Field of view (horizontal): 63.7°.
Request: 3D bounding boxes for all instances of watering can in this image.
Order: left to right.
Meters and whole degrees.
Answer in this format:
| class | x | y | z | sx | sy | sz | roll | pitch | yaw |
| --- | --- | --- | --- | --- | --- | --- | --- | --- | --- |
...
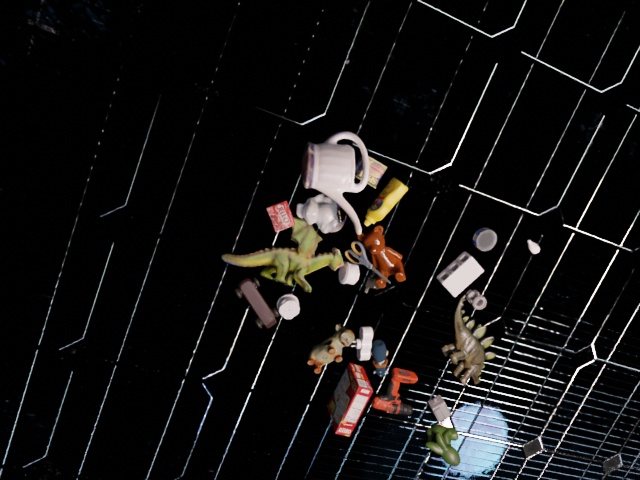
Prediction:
| class | x | y | z | sx | sy | sz | roll | pitch | yaw |
| --- | --- | --- | --- | --- | --- | --- | --- | --- | --- |
| watering can | 0.048 | -0.193 | 1.668 | 0.224 | 0.352 | 0.103 | 4 | -14 | -6 |

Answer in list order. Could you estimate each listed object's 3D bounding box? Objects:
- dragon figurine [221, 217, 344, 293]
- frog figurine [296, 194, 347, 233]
| class | x | y | z | sx | sy | sz | roll | pitch | yaw |
| --- | --- | --- | --- | --- | --- | --- | --- | --- | --- |
| dragon figurine | -0.106 | 0.036 | 1.777 | 0.409 | 0.244 | 0.122 | 23 | -6 | -12 |
| frog figurine | 0.005 | -0.088 | 1.749 | 0.159 | 0.138 | 0.123 | -12 | -2 | 20 |
